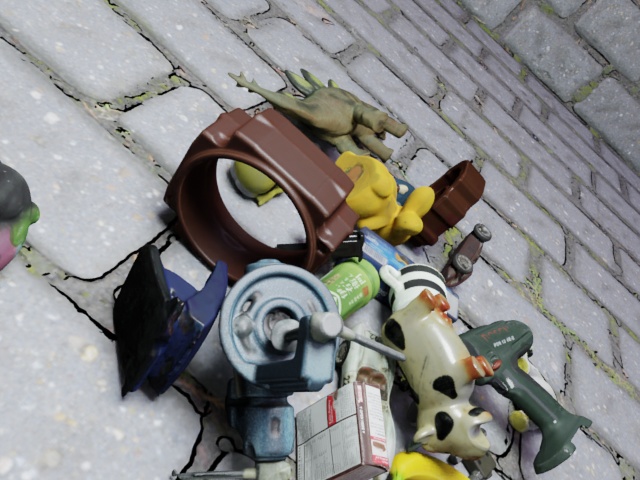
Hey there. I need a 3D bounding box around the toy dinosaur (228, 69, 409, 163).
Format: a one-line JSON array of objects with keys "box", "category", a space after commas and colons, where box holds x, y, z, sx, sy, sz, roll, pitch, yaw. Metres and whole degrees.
[{"box": [0.022, -0.218, 0.945, 0.199, 0.105, 0.471, 36, 17, 18], "category": "toy dinosaur"}]

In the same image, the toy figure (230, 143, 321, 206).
[{"box": [-0.060, -0.121, 0.824, 0.082, 0.089, 0.180, 48, 39, 16], "category": "toy figure"}]

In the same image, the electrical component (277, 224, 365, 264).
[{"box": [-0.002, -0.002, 0.757, 0.119, 0.047, 0.075, 0, 31, -5], "category": "electrical component"}]

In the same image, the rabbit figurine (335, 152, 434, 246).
[{"box": [0.104, -0.054, 0.869, 0.173, 0.163, 0.122, 50, 54, -38], "category": "rabbit figurine"}]

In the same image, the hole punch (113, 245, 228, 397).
[{"box": [-0.143, 0.081, 0.535, 0.092, 0.142, 0.116, 16, 34, -37], "category": "hole punch"}]

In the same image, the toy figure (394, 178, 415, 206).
[{"box": [0.109, -0.092, 0.971, 0.154, 0.064, 0.058, 8, 52, -37], "category": "toy figure"}]

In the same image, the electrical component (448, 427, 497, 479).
[{"box": [0.215, 0.298, 0.741, 0.094, 0.021, 0.063, -14, 66, -49], "category": "electrical component"}]

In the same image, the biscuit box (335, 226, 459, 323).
[{"box": [0.121, 0.066, 0.837, 0.202, 0.063, 0.059, 36, 39, -10], "category": "biscuit box"}]

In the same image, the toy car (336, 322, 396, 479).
[{"box": [0.056, 0.195, 0.663, 0.073, 0.056, 0.202, 30, 40, -19], "category": "toy car"}]

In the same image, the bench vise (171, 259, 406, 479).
[{"box": [-0.036, 0.115, 0.491, 0.129, 0.240, 0.223, 16, 69, -17], "category": "bench vise"}]

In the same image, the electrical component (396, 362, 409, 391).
[{"box": [0.141, 0.168, 0.775, 0.102, 0.045, 0.078, -1, 55, -42], "category": "electrical component"}]

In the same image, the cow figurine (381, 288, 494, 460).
[{"box": [0.141, 0.172, 0.655, 0.085, 0.127, 0.195, 13, 44, -57], "category": "cow figurine"}]

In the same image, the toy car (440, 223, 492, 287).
[{"box": [0.253, 0.039, 0.959, 0.053, 0.089, 0.202, 44, 36, 4], "category": "toy car"}]

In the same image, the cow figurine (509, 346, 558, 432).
[{"box": [0.338, 0.226, 0.882, 0.098, 0.068, 0.167, 15, 50, -40], "category": "cow figurine"}]

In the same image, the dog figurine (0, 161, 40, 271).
[{"box": [-0.315, 0.041, 0.434, 0.191, 0.108, 0.219, -4, 63, -47], "category": "dog figurine"}]

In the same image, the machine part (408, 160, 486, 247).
[{"box": [0.219, -0.064, 0.964, 0.056, 0.179, 0.179, 43, 38, -6], "category": "machine part"}]

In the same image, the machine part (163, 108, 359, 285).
[{"box": [-0.074, -0.036, 0.640, 0.201, 0.201, 0.087, 43, 41, -3], "category": "machine part"}]

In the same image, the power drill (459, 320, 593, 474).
[{"box": [0.262, 0.217, 0.756, 0.232, 0.086, 0.207, -21, 57, -42], "category": "power drill"}]
